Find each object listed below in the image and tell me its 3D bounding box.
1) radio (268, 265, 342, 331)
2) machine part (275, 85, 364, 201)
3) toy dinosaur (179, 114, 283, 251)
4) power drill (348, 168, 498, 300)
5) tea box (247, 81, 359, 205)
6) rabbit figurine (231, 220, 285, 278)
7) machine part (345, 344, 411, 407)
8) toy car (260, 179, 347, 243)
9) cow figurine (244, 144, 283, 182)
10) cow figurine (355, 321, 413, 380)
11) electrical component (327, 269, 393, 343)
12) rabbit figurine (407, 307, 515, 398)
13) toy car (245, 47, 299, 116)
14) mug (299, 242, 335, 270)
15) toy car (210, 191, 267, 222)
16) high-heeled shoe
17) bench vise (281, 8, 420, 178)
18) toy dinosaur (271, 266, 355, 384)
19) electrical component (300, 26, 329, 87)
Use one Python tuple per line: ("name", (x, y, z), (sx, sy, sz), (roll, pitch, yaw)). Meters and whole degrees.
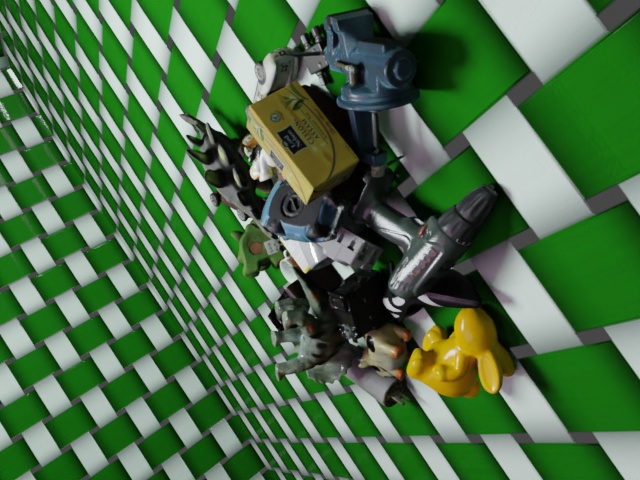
("radio", (-0.042, 0.148, 1.310), (0.073, 0.131, 0.229), (51, 151, 12))
("machine part", (-0.011, -0.170, 1.004), (0.201, 0.087, 0.201), (39, 147, 32))
("toy dinosaur", (-0.197, -0.141, 1.204), (0.472, 0.105, 0.198), (49, -173, 21))
("power drill", (0.152, -0.035, 0.861), (0.207, 0.086, 0.231), (42, 121, 29))
("tea box", (-0.030, -0.154, 0.854), (0.169, 0.098, 0.068), (52, 159, 8))
("rabbit figurine", (-0.174, 0.031, 1.430), (0.159, 0.121, 0.170), (57, 167, 10))
("machine part", (0.118, 0.320, 1.282), (0.244, 0.079, 0.079), (28, 139, 44))
("toy car", (-0.015, -0.043, 0.951), (0.162, 0.109, 0.102), (13, 170, 32))
("cow figurine", (-0.088, -0.159, 0.975), (0.167, 0.068, 0.098), (-3, 109, 55))
("cow figurine", (0.136, 0.240, 1.159), (0.127, 0.085, 0.194), (26, 152, 29))
("electrical component", (0.089, 0.123, 1.076), (0.058, 0.134, 0.114), (12, 128, 50))
("rabbit figurine", (0.250, 0.194, 0.924), (0.163, 0.122, 0.173), (39, 127, 27))
("toy car", (-0.093, -0.284, 1.032), (0.056, 0.073, 0.201), (52, 150, 14))
("mug", (-0.002, -0.004, 1.162), (0.107, 0.081, 0.109), (59, 143, 14))
("toy car", (-0.204, -0.093, 1.374), (0.202, 0.089, 0.053), (24, 132, 45))
("high-heeled shoe", (0.196, 0.121, 0.963), (0.249, 0.086, 0.145), (26, 136, 56))
("bench vise", (0.066, -0.214, 0.812), (0.224, 0.129, 0.240), (28, 135, 47))
("toy dinosaur", (0.000, 0.192, 1.148), (0.404, 0.192, 0.131), (106, 153, -49))
("electrical component", (-0.001, -0.312, 0.917), (0.063, 0.021, 0.094), (-2, 116, 57))
